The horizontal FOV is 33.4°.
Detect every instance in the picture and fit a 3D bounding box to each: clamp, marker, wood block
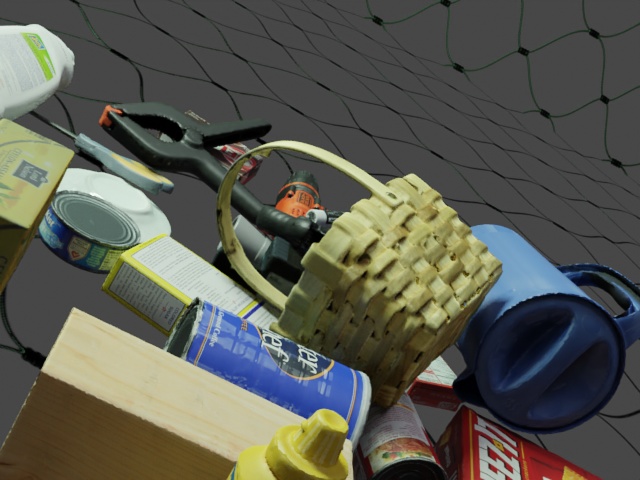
[{"bbox_3d":[-0.007,0.001,1.097,0.120,0.039,0.172,36,-4,-25],"label":"clamp"},{"bbox_3d":[0.034,-0.022,1.192,0.120,0.020,0.020,3,34,-44],"label":"marker"},{"bbox_3d":[-0.142,-0.111,1.201,0.209,0.036,0.164,23,41,-16],"label":"clamp"},{"bbox_3d":[-0.090,0.140,0.679,0.206,0.091,0.090,27,19,-10],"label":"wood block"}]

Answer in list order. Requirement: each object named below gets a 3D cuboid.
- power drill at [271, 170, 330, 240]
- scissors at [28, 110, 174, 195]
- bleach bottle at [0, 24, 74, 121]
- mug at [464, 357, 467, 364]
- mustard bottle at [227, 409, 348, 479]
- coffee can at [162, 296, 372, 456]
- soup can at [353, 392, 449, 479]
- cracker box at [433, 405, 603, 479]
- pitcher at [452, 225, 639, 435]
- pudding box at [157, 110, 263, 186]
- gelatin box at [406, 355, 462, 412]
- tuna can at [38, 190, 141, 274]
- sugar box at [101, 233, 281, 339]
[{"bbox_3d":[0.032,-0.007,1.258,0.187,0.057,0.184,26,24,-7],"label":"power drill"},{"bbox_3d":[-0.234,-0.095,1.141,0.202,0.016,0.096,31,5,28],"label":"scissors"},{"bbox_3d":[-0.314,-0.170,1.101,0.102,0.068,0.250,66,16,-8],"label":"bleach bottle"},{"bbox_3d":[0.208,0.121,1.161,0.081,0.093,0.117,26,28,0],"label":"mug"},{"bbox_3d":[-0.039,0.164,0.543,0.058,0.192,0.096,26,20,-13],"label":"mustard bottle"},{"bbox_3d":[-0.048,0.116,0.777,0.140,0.103,0.103,26,20,-12],"label":"coffee can"},{"bbox_3d":[0.055,0.169,0.852,0.068,0.069,0.102,22,21,-23],"label":"soup can"},{"bbox_3d":[0.194,0.241,0.872,0.213,0.072,0.164,29,20,-4],"label":"cracker box"},{"bbox_3d":[0.194,0.067,1.010,0.149,0.145,0.243,20,16,-12],"label":"pitcher"},{"bbox_3d":[-0.132,-0.104,1.277,0.113,0.039,0.090,31,21,2],"label":"pudding box"},{"bbox_3d":[0.095,0.129,1.061,0.073,0.030,0.089,17,24,-38],"label":"gelatin box"},{"bbox_3d":[-0.205,-0.007,0.948,0.086,0.034,0.086,27,20,-11],"label":"tuna can"},{"bbox_3d":[-0.092,0.067,0.921,0.176,0.048,0.093,37,21,6],"label":"sugar box"}]
